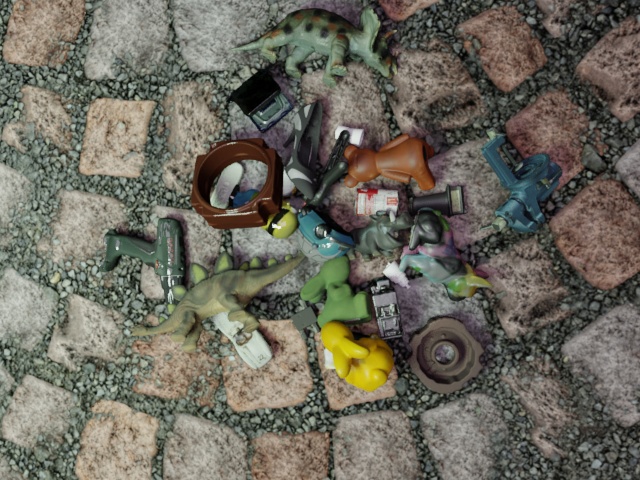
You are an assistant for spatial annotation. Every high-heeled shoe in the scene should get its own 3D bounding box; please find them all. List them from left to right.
[{"bbox_3d":[-0.017,-0.213,1.254,0.145,0.086,0.249,-44,47,23],"label":"high-heeled shoe"}]

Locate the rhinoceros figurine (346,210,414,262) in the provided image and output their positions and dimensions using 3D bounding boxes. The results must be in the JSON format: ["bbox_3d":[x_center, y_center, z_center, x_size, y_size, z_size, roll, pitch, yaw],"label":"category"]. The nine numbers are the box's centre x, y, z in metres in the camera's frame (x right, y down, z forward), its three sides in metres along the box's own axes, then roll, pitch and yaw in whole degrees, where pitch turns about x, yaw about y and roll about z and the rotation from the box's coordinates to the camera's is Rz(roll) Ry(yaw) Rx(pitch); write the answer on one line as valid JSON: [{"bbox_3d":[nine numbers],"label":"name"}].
[{"bbox_3d":[0.138,-0.010,1.248,0.190,0.073,0.112,-22,66,46],"label":"rhinoceros figurine"}]

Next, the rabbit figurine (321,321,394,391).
[{"bbox_3d":[0.068,0.252,1.178,0.173,0.162,0.122,44,98,2],"label":"rabbit figurine"}]

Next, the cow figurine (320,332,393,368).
[{"bbox_3d":[0.087,0.253,1.291,0.167,0.068,0.098,-9,83,5],"label":"cow figurine"}]

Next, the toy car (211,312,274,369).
[{"bbox_3d":[-0.194,0.224,1.322,0.073,0.056,0.202,-40,86,5],"label":"toy car"}]

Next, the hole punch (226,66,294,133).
[{"bbox_3d":[-0.141,-0.340,1.316,0.142,0.092,0.116,-39,56,7],"label":"hole punch"}]

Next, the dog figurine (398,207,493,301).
[{"bbox_3d":[0.302,0.040,1.246,0.219,0.108,0.191,19,106,1],"label":"dog figurine"}]

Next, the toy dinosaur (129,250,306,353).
[{"bbox_3d":[-0.216,0.122,1.265,0.472,0.105,0.199,-18,54,-9],"label":"toy dinosaur"}]

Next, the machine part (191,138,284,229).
[{"bbox_3d":[-0.190,-0.131,1.245,0.202,0.087,0.201,-3,68,12],"label":"machine part"}]

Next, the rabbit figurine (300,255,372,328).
[{"bbox_3d":[0.040,0.121,1.288,0.159,0.121,0.170,-15,70,12],"label":"rabbit figurine"}]

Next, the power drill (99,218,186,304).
[{"bbox_3d":[-0.436,0.055,1.337,0.207,0.086,0.232,5,89,10],"label":"power drill"}]

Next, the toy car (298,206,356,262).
[{"bbox_3d":[-0.003,-0.004,1.259,0.162,0.109,0.103,42,105,40],"label":"toy car"}]

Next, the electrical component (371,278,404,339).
[{"bbox_3d":[0.156,0.157,1.258,0.058,0.115,0.134,-11,91,4],"label":"electrical component"}]

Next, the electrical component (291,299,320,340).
[{"bbox_3d":[-0.040,0.194,1.324,0.063,0.021,0.094,-27,88,6],"label":"electrical component"}]

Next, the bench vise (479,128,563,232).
[{"bbox_3d":[0.436,-0.140,1.220,0.223,0.129,0.240,-40,104,-3],"label":"bench vise"}]

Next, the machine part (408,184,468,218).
[{"bbox_3d":[0.279,-0.088,1.287,0.139,0.039,0.084,-9,97,4],"label":"machine part"}]

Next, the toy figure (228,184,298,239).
[{"bbox_3d":[-0.138,-0.067,1.307,0.180,0.082,0.089,22,88,4],"label":"toy figure"}]

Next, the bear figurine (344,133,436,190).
[{"bbox_3d":[0.162,-0.174,1.272,0.196,0.131,0.120,-11,71,27],"label":"bear figurine"}]

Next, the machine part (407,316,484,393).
[{"bbox_3d":[0.295,0.269,1.274,0.179,0.056,0.179,0,91,6],"label":"machine part"}]

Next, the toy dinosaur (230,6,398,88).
[{"bbox_3d":[-0.007,-0.485,1.284,0.405,0.131,0.192,20,79,10],"label":"toy dinosaur"}]
